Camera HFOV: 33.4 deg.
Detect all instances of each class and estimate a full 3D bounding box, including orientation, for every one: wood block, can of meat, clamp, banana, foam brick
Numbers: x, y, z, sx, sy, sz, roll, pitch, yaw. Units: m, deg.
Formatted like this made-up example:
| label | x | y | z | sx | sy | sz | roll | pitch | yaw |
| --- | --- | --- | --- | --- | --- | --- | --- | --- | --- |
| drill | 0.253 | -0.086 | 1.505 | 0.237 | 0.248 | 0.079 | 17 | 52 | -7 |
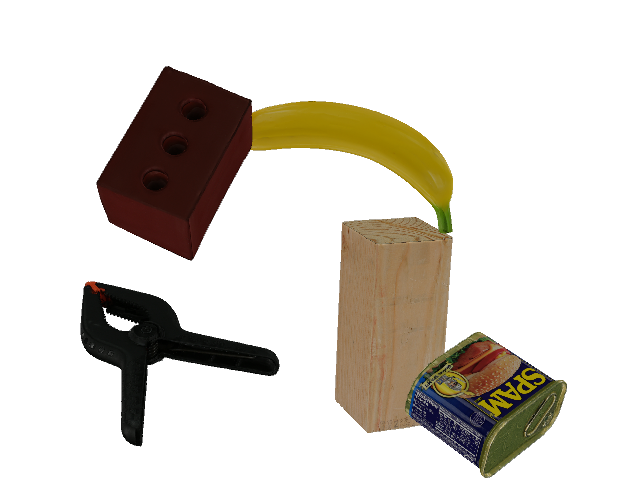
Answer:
| label | x | y | z | sx | sy | sz | roll | pitch | yaw |
| --- | --- | --- | --- | --- | --- | --- | --- | --- | --- |
| wood block | 0.076 | 0.087 | 1.134 | 0.090 | 0.206 | 0.091 | -4 | 17 | -21 |
| can of meat | 0.130 | 0.126 | 0.846 | 0.101 | 0.057 | 0.084 | -26 | 46 | -38 |
| clamp | -0.151 | 0.097 | 1.003 | 0.164 | 0.036 | 0.210 | -18 | 40 | -31 |
| banana | 0.026 | -0.072 | 0.837 | 0.197 | 0.069 | 0.037 | 22 | -2 | -3 |
| foam brick | -0.075 | -0.040 | 0.562 | 0.053 | 0.078 | 0.051 | 23 | -21 | 6 |
